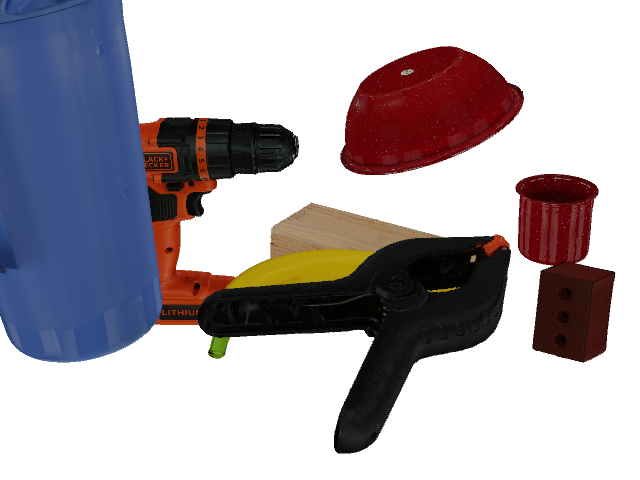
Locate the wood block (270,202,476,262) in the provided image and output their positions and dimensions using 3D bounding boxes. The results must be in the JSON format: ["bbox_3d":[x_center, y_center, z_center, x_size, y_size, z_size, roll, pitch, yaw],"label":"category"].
[{"bbox_3d":[0.055,0.036,1.147,0.206,0.091,0.090,16,29,27],"label":"wood block"}]

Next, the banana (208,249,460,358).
[{"bbox_3d":[0.008,0.037,0.750,0.197,0.069,0.037,-9,-21,-19],"label":"banana"}]

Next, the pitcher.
[{"bbox_3d":[-0.180,-0.042,0.676,0.149,0.243,0.145,-10,28,-7],"label":"pitcher"}]

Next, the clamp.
[{"bbox_3d":[0.038,0.043,0.531,0.171,0.039,0.120,-18,45,-24],"label":"clamp"}]

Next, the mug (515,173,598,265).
[{"bbox_3d":[0.279,-0.027,1.241,0.093,0.081,0.117,21,33,40],"label":"mug"}]

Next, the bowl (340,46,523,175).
[{"bbox_3d":[0.083,-0.117,0.886,0.162,0.055,0.162,-20,23,9],"label":"bowl"}]

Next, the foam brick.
[{"bbox_3d":[0.229,0.064,0.968,0.053,0.078,0.051,13,18,35],"label":"foam brick"}]

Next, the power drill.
[{"bbox_3d":[-0.108,-0.018,0.929,0.184,0.188,0.057,0,27,5],"label":"power drill"}]
